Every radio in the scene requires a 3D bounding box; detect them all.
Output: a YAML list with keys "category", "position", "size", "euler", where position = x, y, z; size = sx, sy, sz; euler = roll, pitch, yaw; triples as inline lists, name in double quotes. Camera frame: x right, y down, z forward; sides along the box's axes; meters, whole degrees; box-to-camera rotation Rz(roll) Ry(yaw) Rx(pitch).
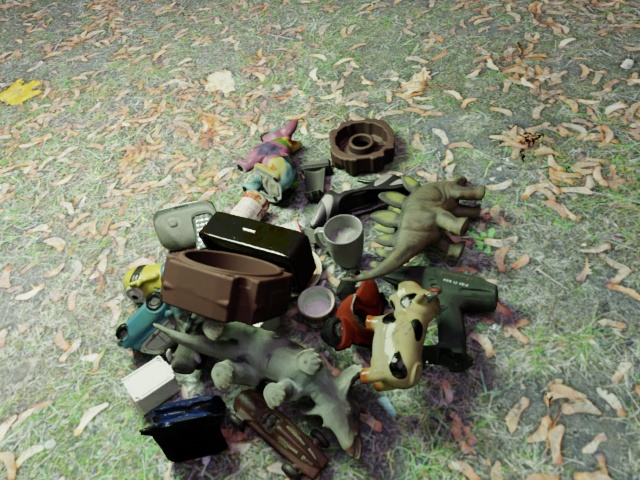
- category: "radio"
  position: [-0.125, 0.026, 1.105]
  size: [0.230, 0.131, 0.073]
  euler: [15, 55, 27]

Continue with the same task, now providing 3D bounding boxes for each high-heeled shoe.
- category: "high-heeled shoe"
  position: [0.097, -0.076, 1.202]
  size: [0.145, 0.086, 0.249]
  euler: [19, 46, 30]

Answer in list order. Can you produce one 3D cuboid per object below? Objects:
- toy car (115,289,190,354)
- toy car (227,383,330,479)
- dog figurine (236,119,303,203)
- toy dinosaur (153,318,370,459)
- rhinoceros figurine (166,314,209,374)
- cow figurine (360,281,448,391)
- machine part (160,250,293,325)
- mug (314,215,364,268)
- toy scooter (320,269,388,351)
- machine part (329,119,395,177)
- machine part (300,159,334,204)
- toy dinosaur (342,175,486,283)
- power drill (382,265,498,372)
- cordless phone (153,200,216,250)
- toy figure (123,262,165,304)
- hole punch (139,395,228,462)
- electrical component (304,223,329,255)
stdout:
- category: "toy car"
  position: [-0.316, 0.171, 1.064]
  size: [0.103, 0.109, 0.161]
  euler: [44, 85, 12]
- category: "toy car"
  position: [-0.073, 0.326, 0.925]
  size: [0.202, 0.053, 0.089]
  euler: [32, 59, 32]
- category: "dog figurine"
  position: [-0.095, -0.205, 1.335]
  size: [0.192, 0.108, 0.219]
  euler: [19, 53, 31]
- category: "toy dinosaur"
  position: [-0.082, 0.215, 0.933]
  size: [0.405, 0.192, 0.131]
  euler: [23, 82, 26]
- category: "rhinoceros figurine"
  position: [-0.228, 0.178, 1.037]
  size: [0.073, 0.111, 0.190]
  euler: [5, 44, 11]
- category: "cow figurine"
  position: [0.146, 0.157, 0.916]
  size: [0.127, 0.085, 0.195]
  euler: [-9, 53, 29]
- category: "machine part"
  position: [-0.165, 0.078, 0.967]
  size: [0.202, 0.201, 0.087]
  euler: [12, 97, 23]
- category: "mug"
  position: [0.043, 0.011, 1.131]
  size: [0.110, 0.107, 0.081]
  euler: [2, 50, 17]
- category: "toy scooter"
  position: [0.084, 0.147, 1.017]
  size: [0.135, 0.075, 0.184]
  euler: [32, 49, -8]
- category: "machine part"
  position: [0.107, -0.238, 1.362]
  size: [0.179, 0.056, 0.179]
  euler: [-4, 49, 5]
- category: "machine part"
  position: [-0.009, -0.149, 1.320]
  size: [0.084, 0.039, 0.139]
  euler: [1, 50, 5]
- category: "toy dinosaur"
  position: [0.210, -0.035, 1.113]
  size: [0.199, 0.104, 0.471]
  euler: [17, 38, 23]
- category: "power drill"
  position: [0.216, 0.141, 1.020]
  size: [0.232, 0.085, 0.207]
  euler: [5, 45, 14]
- category: "cordless phone"
  position: [-0.293, 0.009, 1.218]
  size: [0.147, 0.088, 0.184]
  euler: [-13, 68, -1]
- category: "toy figure"
  position: [-0.332, 0.084, 1.153]
  size: [0.180, 0.082, 0.089]
  euler: [-18, 30, 5]
- category: "hole punch"
  position: [-0.223, 0.308, 0.929]
  size: [0.142, 0.115, 0.092]
  euler: [-10, 42, 1]
- category: "electrical component"
  position: [-0.002, -0.004, 1.206]
  size: [0.063, 0.021, 0.094]
  euler: [-7, 49, 3]
